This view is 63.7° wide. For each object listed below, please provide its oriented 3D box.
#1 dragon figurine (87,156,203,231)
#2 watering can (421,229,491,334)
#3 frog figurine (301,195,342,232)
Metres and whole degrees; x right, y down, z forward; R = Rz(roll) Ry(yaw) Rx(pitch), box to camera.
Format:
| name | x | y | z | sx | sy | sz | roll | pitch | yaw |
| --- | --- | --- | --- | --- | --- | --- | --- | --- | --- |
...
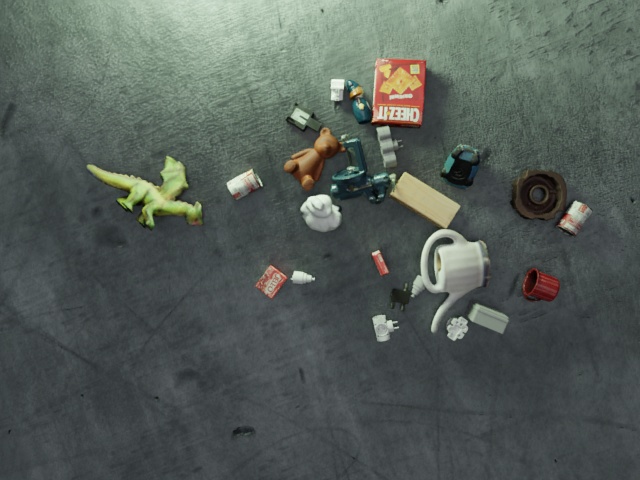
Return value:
| name | x | y | z | sx | sy | sz | roll | pitch | yaw |
| --- | --- | --- | --- | --- | --- | --- | --- | --- | --- |
| dragon figurine | -0.563 | -0.180 | 1.739 | 0.410 | 0.121 | 0.245 | 45 | 75 | 0 |
| watering can | 0.442 | 0.130 | 1.671 | 0.224 | 0.105 | 0.344 | -7 | 102 | -2 |
| frog figurine | 0.005 | -0.084 | 1.662 | 0.137 | 0.160 | 0.122 | 32 | 94 | 2 |
